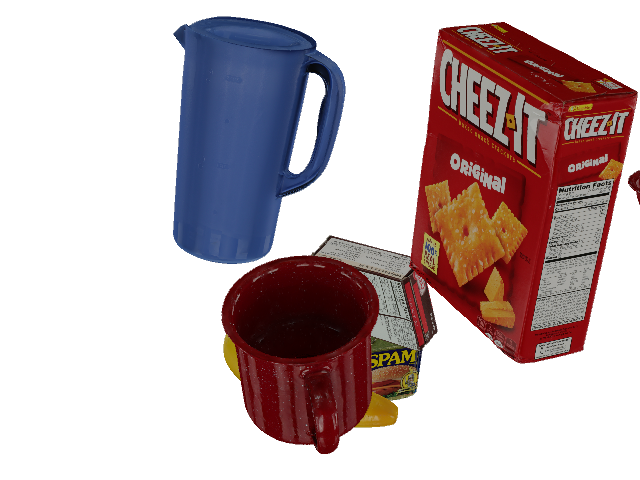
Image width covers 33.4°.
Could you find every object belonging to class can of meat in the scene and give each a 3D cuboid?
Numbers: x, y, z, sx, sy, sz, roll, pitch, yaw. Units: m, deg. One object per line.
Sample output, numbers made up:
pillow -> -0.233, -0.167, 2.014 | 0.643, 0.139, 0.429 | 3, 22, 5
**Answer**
can of meat -> 0.077, 0.154, 1.342 | 0.102, 0.084, 0.057 | -6, 27, -22

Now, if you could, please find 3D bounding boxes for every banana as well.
banana -> -0.024, 0.106, 0.856 | 0.069, 0.037, 0.198 | -23, 32, -30

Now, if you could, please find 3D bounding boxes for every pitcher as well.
pitcher -> -0.077, -0.101, 1.103 | 0.144, 0.243, 0.149 | -2, 25, -27

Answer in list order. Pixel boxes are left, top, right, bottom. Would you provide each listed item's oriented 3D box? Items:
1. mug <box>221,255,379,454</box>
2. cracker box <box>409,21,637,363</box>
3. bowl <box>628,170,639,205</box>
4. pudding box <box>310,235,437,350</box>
mug -> -0.007, 0.077, 0.641 | 0.093, 0.081, 0.117 | -12, 40, -9
cracker box -> 0.143, -0.038, 0.815 | 0.072, 0.214, 0.164 | -10, 32, -24
bowl -> 0.374, -0.028, 1.017 | 0.162, 0.055, 0.162 | 0, 19, 0
pudding box -> 0.052, 0.050, 1.025 | 0.114, 0.090, 0.039 | 13, 43, 36
